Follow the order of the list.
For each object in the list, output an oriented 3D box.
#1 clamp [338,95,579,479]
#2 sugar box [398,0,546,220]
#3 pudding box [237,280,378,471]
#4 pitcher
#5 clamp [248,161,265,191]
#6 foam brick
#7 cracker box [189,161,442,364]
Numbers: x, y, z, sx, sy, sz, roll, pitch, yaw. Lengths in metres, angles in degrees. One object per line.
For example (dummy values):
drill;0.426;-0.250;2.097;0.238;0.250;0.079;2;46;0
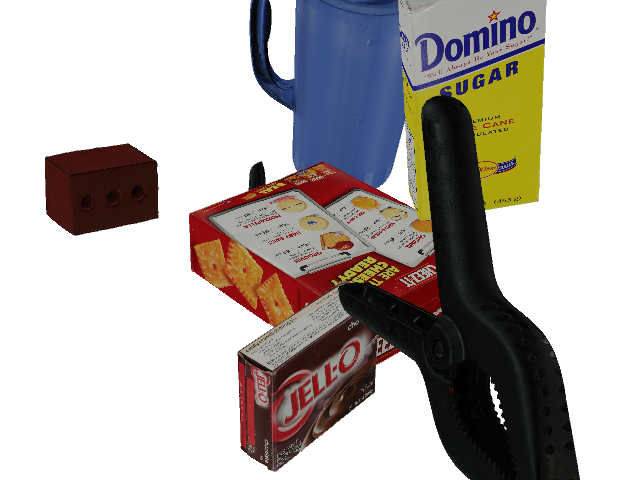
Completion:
clamp;0.074;0.042;0.533;0.036;0.165;0.210;-6;45;-25
sugar box;0.105;-0.100;0.740;0.093;0.176;0.048;-10;42;-2
pudding box;-0.007;0.092;0.740;0.039;0.090;0.113;26;42;31
pitcher;0.022;-0.165;1.049;0.144;0.243;0.149;-32;58;-32
clamp;-0.051;-0.037;1.207;0.120;0.039;0.171;-2;37;26
foam brick;-0.179;-0.043;0.871;0.078;0.053;0.051;-14;30;-32
cracker box;0.012;0.018;0.935;0.163;0.072;0.214;-24;40;-36
